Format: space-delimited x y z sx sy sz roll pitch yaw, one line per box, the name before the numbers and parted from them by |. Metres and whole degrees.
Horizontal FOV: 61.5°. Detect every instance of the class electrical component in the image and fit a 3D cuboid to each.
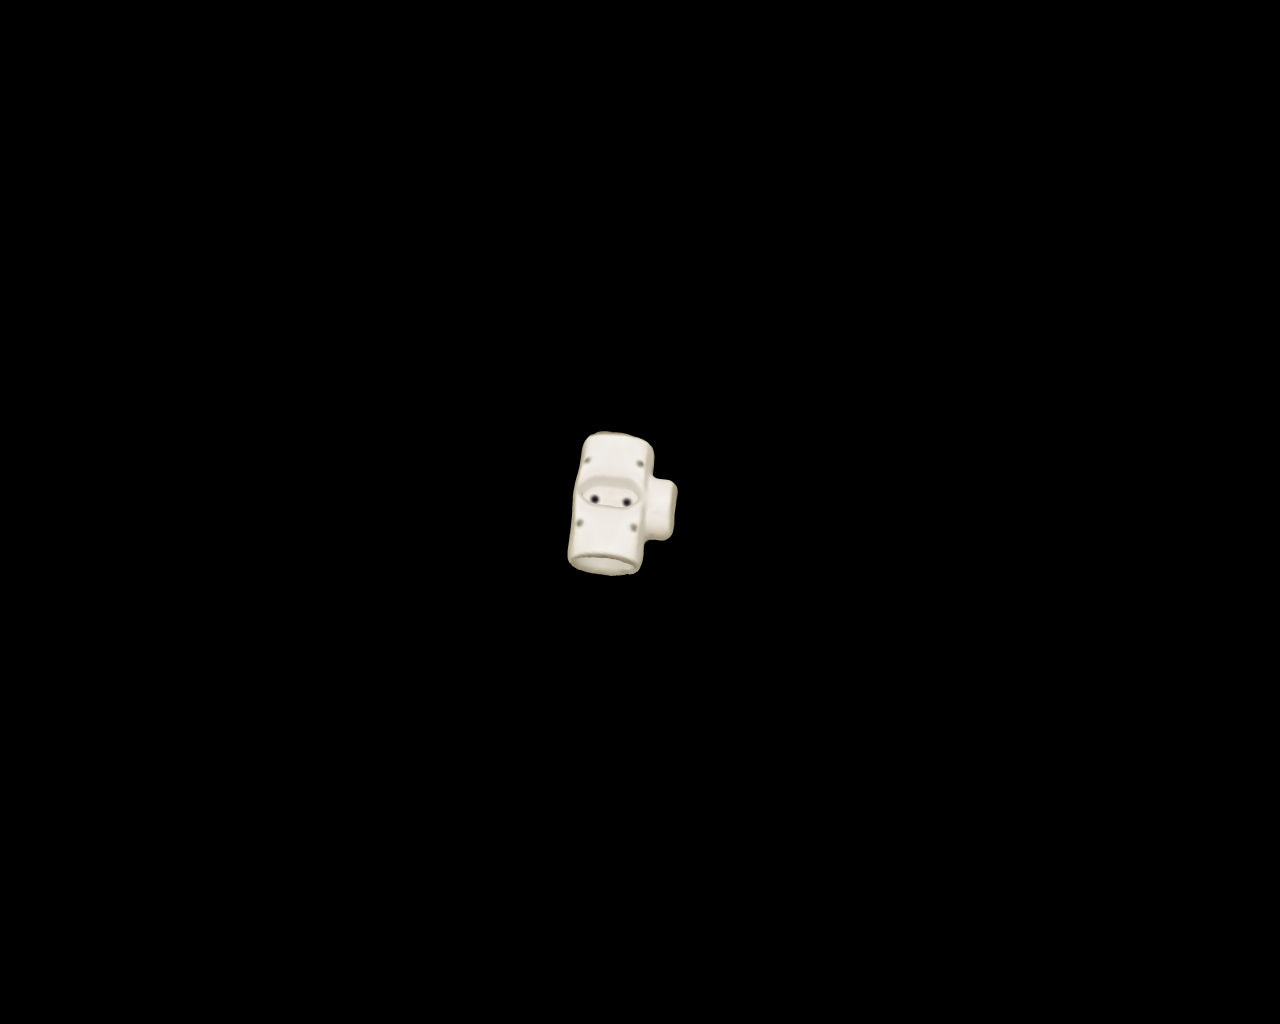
electrical component | 0.001 -0.003 0.650 0.079 0.077 0.043 7 -19 2
